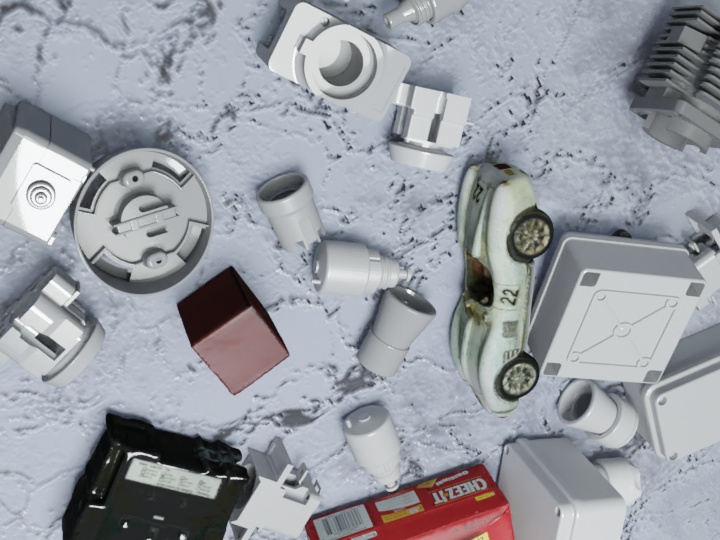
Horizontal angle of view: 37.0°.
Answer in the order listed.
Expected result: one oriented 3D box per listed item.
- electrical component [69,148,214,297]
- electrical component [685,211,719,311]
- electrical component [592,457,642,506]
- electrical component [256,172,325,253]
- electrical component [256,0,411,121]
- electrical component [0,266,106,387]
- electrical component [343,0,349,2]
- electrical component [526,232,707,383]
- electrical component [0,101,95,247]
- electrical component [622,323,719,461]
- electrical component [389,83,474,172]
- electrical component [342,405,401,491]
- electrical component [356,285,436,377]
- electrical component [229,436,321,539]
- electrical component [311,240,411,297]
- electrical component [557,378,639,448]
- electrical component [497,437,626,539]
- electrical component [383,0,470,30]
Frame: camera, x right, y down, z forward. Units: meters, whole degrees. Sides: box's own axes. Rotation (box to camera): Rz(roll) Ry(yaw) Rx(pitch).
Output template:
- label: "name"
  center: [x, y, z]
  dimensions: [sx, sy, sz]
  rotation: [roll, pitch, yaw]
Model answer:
- label: "electrical component"
  center: [-0.149, -0.035, 0.730]
  dimensions: [0.099, 0.064, 0.099]
  rotation: [-5, 103, -23]
- label: "electrical component"
  center: [0.287, -0.004, 0.889]
  dimensions: [0.064, 0.042, 0.081]
  rotation: [-36, 116, 2]
- label: "electrical component"
  center: [0.211, 0.187, 0.944]
  dimensions: [0.062, 0.043, 0.043]
  rotation: [-1, 112, -14]
- label: "electrical component"
  center: [-0.049, -0.041, 0.776]
  dimensions: [0.040, 0.040, 0.046]
  rotation: [-25, 122, -5]
- label: "electrical component"
  center: [-0.018, -0.144, 0.732]
  dimensions: [0.089, 0.055, 0.050]
  rotation: [22, 104, -23]
- label: "electrical component"
  center: [-0.217, 0.045, 0.751]
  dimensions: [0.078, 0.058, 0.057]
  rotation: [-45, 114, 4]
- label: "electrical component"
  center: [-0.014, -0.216, 0.709]
  dimensions: [0.083, 0.047, 0.075]
  rotation: [-26, 117, -5]
- label: "electrical component"
  center: [0.199, 0.031, 0.852]
  dimensions: [0.109, 0.056, 0.108]
  rotation: [5, 125, -15]
- label: "electrical component"
  center: [-0.212, -0.063, 0.686]
  dimensions: [0.061, 0.096, 0.061]
  rotation: [29, 101, -23]
- label: "electrical component"
  center: [0.292, 0.105, 0.926]
  dimensions: [0.113, 0.057, 0.078]
  rotation: [-22, 116, -7]
- label: "electrical component"
  center: [0.048, -0.102, 0.776]
  dimensions: [0.066, 0.048, 0.055]
  rotation: [8, 101, -20]
- label: "electrical component"
  center: [0.014, 0.146, 0.870]
  dimensions: [0.040, 0.040, 0.078]
  rotation: [-24, 117, -6]
- label: "electrical component"
  center: [0.025, 0.050, 0.834]
  dimensions: [0.044, 0.044, 0.065]
  rotation: [20, 109, -23]
- label: "electrical component"
  center: [-0.070, 0.181, 0.859]
  dimensions: [0.064, 0.042, 0.081]
  rotation: [26, 103, -26]
- label: "electrical component"
  center: [0.000, 0.000, 0.806]
  dimensions: [0.078, 0.040, 0.040]
  rotation: [5, 110, -18]
- label: "electrical component"
  center: [0.203, 0.122, 0.913]
  dimensions: [0.055, 0.045, 0.045]
  rotation: [30, 101, -25]
- label: "electrical component"
  center: [0.163, 0.197, 0.895]
  dimensions: [0.057, 0.113, 0.078]
  rotation: [-1, 112, -19]
- label: "electrical component"
  center: [0.044, -0.185, 0.742]
  dimensions: [0.061, 0.035, 0.035]
  rotation: [-32, 117, -14]
